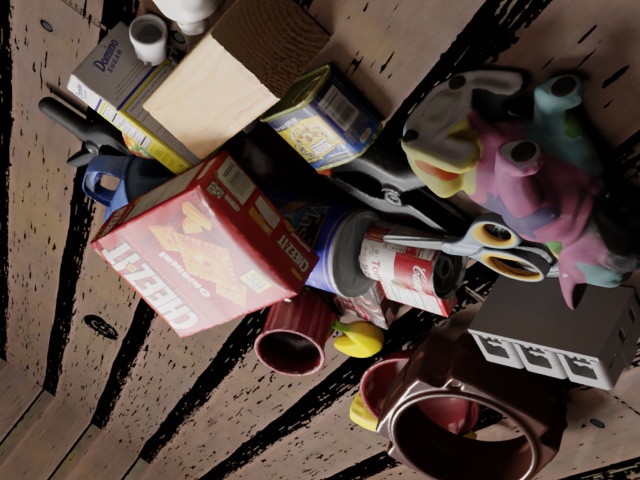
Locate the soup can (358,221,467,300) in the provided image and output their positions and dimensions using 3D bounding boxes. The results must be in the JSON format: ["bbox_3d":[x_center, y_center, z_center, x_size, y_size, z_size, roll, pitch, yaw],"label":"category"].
[{"bbox_3d":[0.101,0.021,1.177,0.102,0.068,0.068,16,149,37],"label":"soup can"}]

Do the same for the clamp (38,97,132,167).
[{"bbox_3d":[-0.299,-0.125,1.444,0.172,0.039,0.120,24,153,22],"label":"clamp"}]

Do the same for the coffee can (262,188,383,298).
[{"bbox_3d":[-0.008,0.002,1.235,0.141,0.102,0.102,15,148,37],"label":"coffee can"}]

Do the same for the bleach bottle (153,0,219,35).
[{"bbox_3d":[-0.131,-0.276,0.957,0.103,0.068,0.251,25,155,20],"label":"bleach bottle"}]

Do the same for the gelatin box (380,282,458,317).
[{"bbox_3d":[0.112,0.049,1.256,0.089,0.030,0.073,17,150,33],"label":"gelatin box"}]

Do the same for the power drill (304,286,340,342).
[{"bbox_3d":[-0.070,0.065,1.474,0.185,0.057,0.187,5,141,46],"label":"power drill"}]

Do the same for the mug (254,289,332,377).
[{"bbox_3d":[-0.035,0.124,1.388,0.093,0.081,0.117,24,135,-8],"label":"mug"}]

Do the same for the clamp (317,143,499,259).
[{"bbox_3d":[0.091,-0.049,1.104,0.210,0.036,0.164,16,150,37],"label":"clamp"}]

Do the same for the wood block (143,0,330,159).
[{"bbox_3d":[-0.089,-0.166,1.059,0.090,0.090,0.206,42,154,-12],"label":"wood block"}]

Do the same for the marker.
[{"bbox_3d":[-0.120,-0.164,1.183,0.121,0.020,0.020,41,154,-12],"label":"marker"}]

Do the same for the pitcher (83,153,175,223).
[{"bbox_3d":[-0.219,-0.046,1.383,0.149,0.144,0.243,60,156,0],"label":"pitcher"}]

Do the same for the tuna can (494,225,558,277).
[{"bbox_3d":[0.212,-0.003,1.034,0.086,0.033,0.086,31,156,15],"label":"tuna can"}]

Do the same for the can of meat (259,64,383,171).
[{"bbox_3d":[0.002,-0.120,1.069,0.084,0.057,0.102,43,154,-20],"label":"can of meat"}]

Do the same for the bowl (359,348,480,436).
[{"bbox_3d":[0.137,0.195,1.416,0.162,0.055,0.162,12,133,13],"label":"bowl"}]

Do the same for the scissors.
[{"bbox_3d":[0.135,-0.005,1.070,0.202,0.016,0.096,18,148,34],"label":"scissors"}]

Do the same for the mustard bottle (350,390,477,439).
[{"bbox_3d":[0.144,0.253,1.490,0.192,0.096,0.058,28,155,15],"label":"mustard bottle"}]

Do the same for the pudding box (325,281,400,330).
[{"bbox_3d":[0.046,0.057,1.339,0.090,0.039,0.113,21,152,27],"label":"pudding box"}]

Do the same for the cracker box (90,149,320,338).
[{"bbox_3d":[-0.132,0.012,1.187,0.214,0.072,0.164,-23,115,42],"label":"cracker box"}]

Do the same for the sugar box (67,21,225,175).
[{"bbox_3d":[-0.185,-0.153,1.197,0.176,0.093,0.048,38,154,-5],"label":"sugar box"}]

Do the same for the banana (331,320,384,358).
[{"bbox_3d":[0.053,0.132,1.441,0.069,0.037,0.198,24,167,7],"label":"banana"}]
